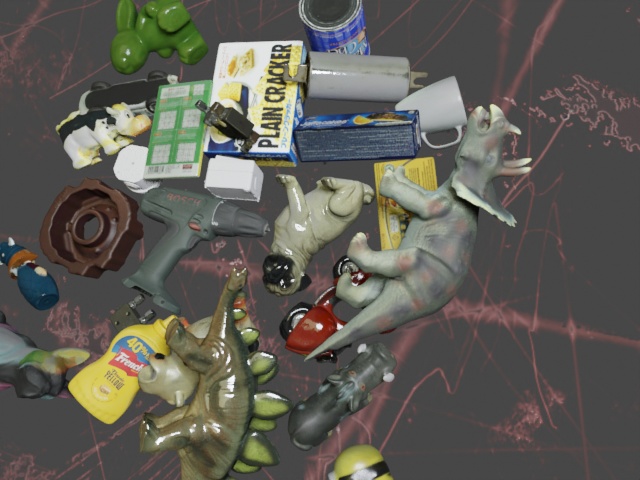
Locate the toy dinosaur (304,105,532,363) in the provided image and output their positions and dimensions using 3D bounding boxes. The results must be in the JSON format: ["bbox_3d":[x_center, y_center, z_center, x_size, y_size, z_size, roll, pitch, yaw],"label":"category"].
[{"bbox_3d":[0.145,0.017,0.738,0.192,0.131,0.404,24,87,14],"label":"toy dinosaur"}]

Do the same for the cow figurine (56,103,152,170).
[{"bbox_3d":[-0.385,-0.200,0.959,0.167,0.068,0.098,-25,103,15],"label":"cow figurine"}]

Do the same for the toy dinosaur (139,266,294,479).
[{"bbox_3d":[-0.150,0.266,0.756,0.198,0.105,0.471,14,95,-15],"label":"toy dinosaur"}]

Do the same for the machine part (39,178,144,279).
[{"bbox_3d":[-0.403,-0.019,0.950,0.179,0.056,0.179,-3,75,11],"label":"machine part"}]

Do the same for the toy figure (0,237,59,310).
[{"bbox_3d":[-0.518,0.059,0.950,0.064,0.057,0.155,-42,67,-9],"label":"toy figure"}]

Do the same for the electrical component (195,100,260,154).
[{"bbox_3d":[-0.146,-0.181,0.856,0.078,0.102,0.045,12,73,41],"label":"electrical component"}]

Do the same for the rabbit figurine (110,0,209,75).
[{"bbox_3d":[-0.324,-0.385,1.000,0.170,0.121,0.159,-33,65,-2],"label":"rabbit figurine"}]

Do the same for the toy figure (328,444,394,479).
[{"bbox_3d":[0.083,0.370,0.738,0.089,0.082,0.180,-32,63,-19],"label":"toy figure"}]

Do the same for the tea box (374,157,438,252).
[{"bbox_3d":[0.139,-0.037,0.844,0.098,0.068,0.169,-4,74,8],"label":"tea box"}]

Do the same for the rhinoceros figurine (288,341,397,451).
[{"bbox_3d":[0.029,0.219,0.773,0.190,0.112,0.073,-43,70,6],"label":"rhinoceros figurine"}]

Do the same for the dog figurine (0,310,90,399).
[{"bbox_3d":[-0.497,0.192,0.888,0.219,0.192,0.108,16,96,-15],"label":"dog figurine"}]

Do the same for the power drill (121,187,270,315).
[{"bbox_3d":[-0.221,0.016,0.894,0.232,0.086,0.207,23,84,17],"label":"power drill"}]

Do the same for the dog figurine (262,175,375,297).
[{"bbox_3d":[-0.003,-0.003,0.858,0.172,0.121,0.190,3,91,11],"label":"dog figurine"}]

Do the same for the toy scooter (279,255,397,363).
[{"bbox_3d":[0.036,0.122,0.819,0.135,0.075,0.184,41,81,17],"label":"toy scooter"}]

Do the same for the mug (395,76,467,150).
[{"bbox_3d":[0.183,-0.200,0.882,0.107,0.081,0.109,-13,89,17],"label":"mug"}]

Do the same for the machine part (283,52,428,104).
[{"bbox_3d":[0.060,-0.268,0.893,0.243,0.079,0.079,-1,74,-9],"label":"machine part"}]

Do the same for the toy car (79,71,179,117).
[{"bbox_3d":[-0.355,-0.263,1.008,0.202,0.056,0.073,-8,68,7],"label":"toy car"}]

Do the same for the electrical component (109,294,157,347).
[{"bbox_3d":[-0.325,0.139,0.908,0.094,0.021,0.063,-41,72,-1],"label":"electrical component"}]

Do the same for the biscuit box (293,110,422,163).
[{"bbox_3d":[0.060,-0.168,0.871,0.203,0.062,0.059,2,33,22],"label":"biscuit box"}]

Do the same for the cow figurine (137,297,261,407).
[{"bbox_3d":[-0.186,0.181,0.832,0.195,0.086,0.127,-22,108,-10],"label":"cow figurine"}]
